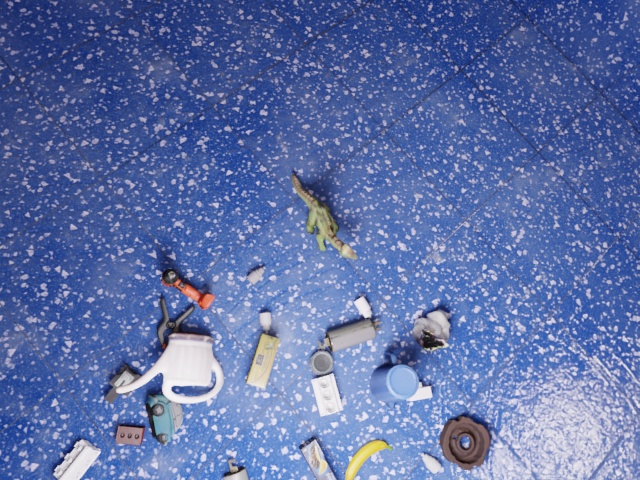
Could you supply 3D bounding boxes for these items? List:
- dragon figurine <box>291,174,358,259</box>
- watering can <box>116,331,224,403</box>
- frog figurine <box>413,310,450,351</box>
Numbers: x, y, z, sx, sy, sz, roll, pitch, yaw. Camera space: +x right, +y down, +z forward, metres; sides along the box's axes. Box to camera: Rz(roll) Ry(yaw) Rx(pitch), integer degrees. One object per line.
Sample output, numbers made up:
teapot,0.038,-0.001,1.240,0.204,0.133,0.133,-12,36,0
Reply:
dragon figurine,0.006,-0.094,1.870,0.123,0.240,0.412,-32,85,-12
watering can,-0.464,0.403,1.656,0.346,0.102,0.228,16,61,-34
frog figurine,0.416,0.326,1.912,0.137,0.120,0.163,20,36,3
